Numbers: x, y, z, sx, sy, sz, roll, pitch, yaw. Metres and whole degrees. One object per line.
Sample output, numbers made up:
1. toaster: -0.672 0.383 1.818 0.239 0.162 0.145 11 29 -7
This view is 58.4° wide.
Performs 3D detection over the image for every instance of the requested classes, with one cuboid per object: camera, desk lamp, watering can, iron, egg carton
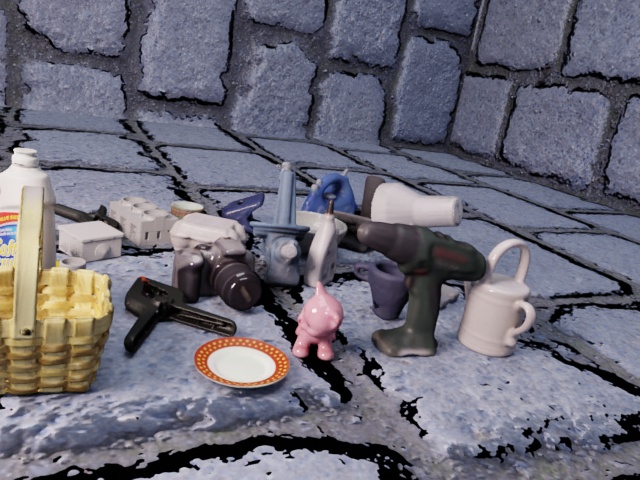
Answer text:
1. camera: -0.165 0.058 0.973 0.143 0.101 0.136 -1 20 -30
2. desk lamp: 0.198 0.000 1.164 0.202 0.213 0.118 20 20 29
3. watering can: 0.297 0.087 0.973 0.172 0.194 0.101 24 22 38
4. iron: 0.015 -0.117 1.560 0.118 0.141 0.259 17 19 23
5. egg carton: -0.232 -0.008 1.199 0.150 0.069 0.107 11 17 4

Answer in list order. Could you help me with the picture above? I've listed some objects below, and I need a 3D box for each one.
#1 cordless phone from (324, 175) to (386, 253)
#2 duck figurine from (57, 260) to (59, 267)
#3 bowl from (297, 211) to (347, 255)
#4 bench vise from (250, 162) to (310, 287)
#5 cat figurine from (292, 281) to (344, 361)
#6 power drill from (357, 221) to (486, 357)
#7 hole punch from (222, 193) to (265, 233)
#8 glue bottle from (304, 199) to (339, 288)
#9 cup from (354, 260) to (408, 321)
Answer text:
1. cordless phone: 0.086 -0.075 1.391 0.147 0.185 0.094 13 18 11
2. duck figurine: -0.466 0.021 0.949 0.078 0.086 0.104 1 19 -25
3. bowl: -0.024 -0.010 1.310 0.167 0.075 0.167 9 17 -3
4. bench vise: -0.059 -0.031 1.113 0.122 0.220 0.206 -1 20 -31
5. cat figurine: 0.000 0.113 0.856 0.067 0.118 0.128 9 17 -3
6. power drill: 0.148 0.076 0.904 0.230 0.208 0.075 2 19 -23
7. hole punch: -0.185 -0.070 1.388 0.101 0.091 0.108 8 17 -5
8. glue bottle: 0.010 0.004 1.117 0.037 0.173 0.078 18 19 26
9. cup: 0.112 0.091 1.028 0.117 0.095 0.092 13 17 9
